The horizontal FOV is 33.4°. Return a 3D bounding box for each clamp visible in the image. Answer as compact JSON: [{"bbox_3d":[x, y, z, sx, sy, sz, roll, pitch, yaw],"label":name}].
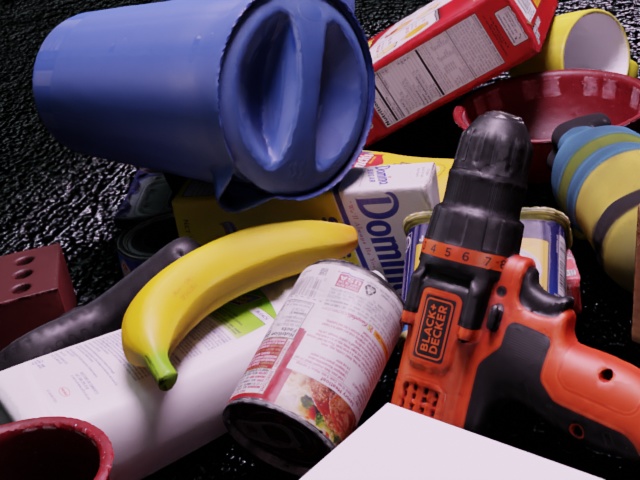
[{"bbox_3d":[-0.144,0.056,0.671,0.171,0.120,0.039,-31,72,-30],"label":"clamp"}]

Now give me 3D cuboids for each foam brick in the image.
[{"bbox_3d":[-0.204,0.045,0.755,0.053,0.051,0.078,-13,26,-7],"label":"foam brick"}]

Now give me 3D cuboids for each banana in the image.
[{"bbox_3d":[-0.054,0.028,0.625,0.070,0.037,0.197,29,39,20],"label":"banana"}]

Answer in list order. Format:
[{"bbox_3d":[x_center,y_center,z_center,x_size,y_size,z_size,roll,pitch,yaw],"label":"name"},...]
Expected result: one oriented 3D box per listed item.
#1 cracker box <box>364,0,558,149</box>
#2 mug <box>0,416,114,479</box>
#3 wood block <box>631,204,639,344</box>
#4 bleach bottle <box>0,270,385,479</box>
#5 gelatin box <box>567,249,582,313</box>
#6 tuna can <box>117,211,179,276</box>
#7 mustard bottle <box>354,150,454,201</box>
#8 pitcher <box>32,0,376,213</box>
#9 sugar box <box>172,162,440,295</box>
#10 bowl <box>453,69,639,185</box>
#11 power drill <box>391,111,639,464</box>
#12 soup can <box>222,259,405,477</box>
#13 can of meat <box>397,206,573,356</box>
[{"bbox_3d":[0.101,-0.166,0.966,0.214,0.072,0.164,-28,15,28],"label":"cracker box"},{"bbox_3d":[-0.130,0.147,0.490,0.093,0.081,0.117,-16,26,-13],"label":"mug"},{"bbox_3d":[0.268,0.035,0.531,0.090,0.091,0.206,-21,29,-31],"label":"wood block"},{"bbox_3d":[-0.061,0.075,0.637,0.250,0.068,0.103,-21,30,-26],"label":"bleach bottle"},{"bbox_3d":[0.132,0.019,0.714,0.073,0.030,0.089,-6,26,9],"label":"gelatin box"},{"bbox_3d":[-0.111,0.009,0.817,0.086,0.034,0.086,-7,26,3],"label":"tuna can"},{"bbox_3d":[0.035,-0.035,0.826,0.192,0.058,0.096,10,38,36],"label":"mustard bottle"},{"bbox_3d":[-0.086,-0.113,0.730,0.149,0.145,0.243,-25,24,-39],"label":"pitcher"},{"bbox_3d":[-0.005,0.001,0.729,0.176,0.093,0.048,-2,28,16],"label":"sugar box"},{"bbox_3d":[0.193,-0.089,0.882,0.162,0.055,0.162,-8,26,4],"label":"bowl"},{"bbox_3d":[0.132,0.037,0.536,0.188,0.184,0.057,16,6,33],"label":"power drill"},{"bbox_3d":[-0.001,0.069,0.584,0.069,0.068,0.102,7,50,30],"label":"soup can"},{"bbox_3d":[0.098,0.031,0.638,0.102,0.057,0.084,-2,59,17],"label":"can of meat"}]
